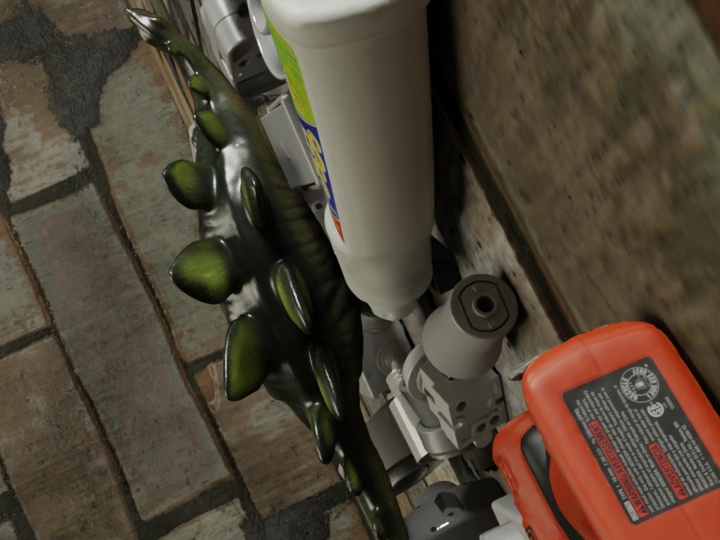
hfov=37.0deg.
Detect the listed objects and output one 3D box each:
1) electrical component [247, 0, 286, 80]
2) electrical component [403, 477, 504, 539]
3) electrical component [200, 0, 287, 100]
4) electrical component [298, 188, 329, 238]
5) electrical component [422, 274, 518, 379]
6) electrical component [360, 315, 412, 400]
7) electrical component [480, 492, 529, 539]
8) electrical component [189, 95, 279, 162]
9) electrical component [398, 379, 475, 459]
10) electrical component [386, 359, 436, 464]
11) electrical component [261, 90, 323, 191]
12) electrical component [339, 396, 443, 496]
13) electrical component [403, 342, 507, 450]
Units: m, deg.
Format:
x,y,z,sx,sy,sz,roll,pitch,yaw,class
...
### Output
x,y,z,sx,sy,sz,roll,pitch,yaw,class
-0.026,-0.151,0.586,0.099,0.064,0.099,167,90,-73,electrical component
0.068,0.185,0.814,0.079,0.077,0.043,-134,22,-67,electrical component
-0.087,-0.182,0.832,0.095,0.054,0.059,95,150,-73,electrical component
-0.036,-0.050,0.890,0.055,0.055,0.047,60,174,36,electrical component
0.059,0.028,0.557,0.044,0.044,0.065,64,167,16,electrical component
0.010,0.059,0.926,0.100,0.048,0.099,160,86,-82,electrical component
0.090,0.154,0.587,0.083,0.076,0.047,147,99,-82,electrical component
-0.088,-0.109,0.882,0.108,0.108,0.060,-129,23,-60,electrical component
0.057,0.097,0.745,0.045,0.045,0.055,-153,40,-77,electrical component
0.046,0.106,0.844,0.043,0.043,0.081,85,159,-66,electrical component
-0.021,-0.085,0.664,0.096,0.061,0.061,-163,49,-79,electrical component
0.028,0.154,0.927,0.064,0.099,0.099,55,168,26,electrical component
0.058,0.072,0.670,0.055,0.048,0.066,47,161,44,electrical component
